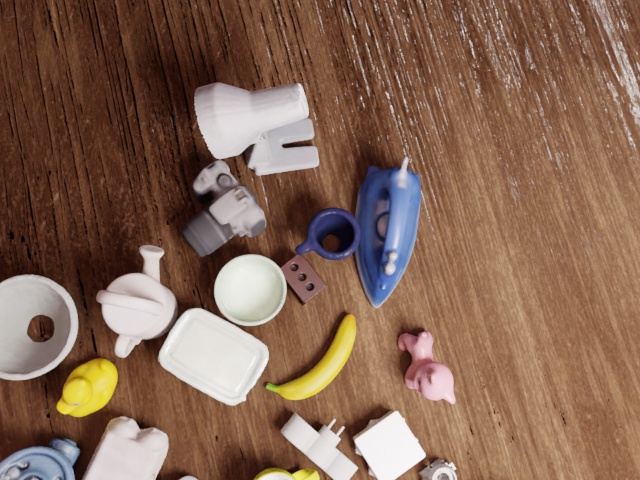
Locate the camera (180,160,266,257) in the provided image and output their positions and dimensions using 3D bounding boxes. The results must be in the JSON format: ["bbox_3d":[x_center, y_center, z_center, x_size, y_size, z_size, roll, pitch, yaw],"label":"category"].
[{"bbox_3d":[-0.183,-0.048,0.998,0.137,0.100,0.143,-39,84,-12],"label":"camera"}]

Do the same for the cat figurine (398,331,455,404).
[{"bbox_3d":[0.183,0.215,0.967,0.067,0.117,0.128,-10,79,-7],"label":"cat figurine"}]

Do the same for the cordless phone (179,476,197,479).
[{"bbox_3d":[-0.192,0.440,0.847,0.094,0.185,0.147,-43,84,-12],"label":"cordless phone"}]

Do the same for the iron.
[{"bbox_3d":[0.124,-0.015,0.999,0.118,0.141,0.258,8,77,-3],"label":"iron"}]

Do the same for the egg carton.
[{"bbox_3d":[-0.312,0.365,0.911,0.107,0.069,0.150,22,77,0],"label":"egg carton"}]

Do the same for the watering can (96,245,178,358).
[{"bbox_3d":[-0.291,0.095,0.908,0.101,0.194,0.173,-6,78,-6],"label":"watering can"}]

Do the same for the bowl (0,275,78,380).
[{"bbox_3d":[-0.473,0.145,0.941,0.167,0.074,0.167,1,78,-5],"label":"bowl"}]

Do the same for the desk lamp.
[{"bbox_3d":[-0.100,-0.196,0.980,0.203,0.213,0.118,-10,79,-7],"label":"desk lamp"}]

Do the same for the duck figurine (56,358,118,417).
[{"bbox_3d":[-0.380,0.239,0.924,0.077,0.086,0.105,39,77,4],"label":"duck figurine"}]

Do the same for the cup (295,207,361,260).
[{"bbox_3d":[0.009,0.004,1.008,0.118,0.095,0.091,-27,81,-10],"label":"cup"}]

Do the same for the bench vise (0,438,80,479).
[{"bbox_3d":[-0.428,0.399,0.815,0.121,0.219,0.207,8,77,-3],"label":"bench vise"}]
